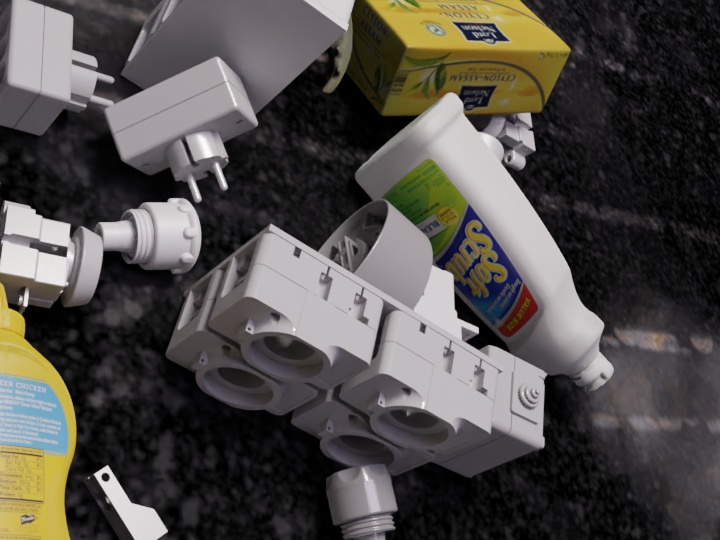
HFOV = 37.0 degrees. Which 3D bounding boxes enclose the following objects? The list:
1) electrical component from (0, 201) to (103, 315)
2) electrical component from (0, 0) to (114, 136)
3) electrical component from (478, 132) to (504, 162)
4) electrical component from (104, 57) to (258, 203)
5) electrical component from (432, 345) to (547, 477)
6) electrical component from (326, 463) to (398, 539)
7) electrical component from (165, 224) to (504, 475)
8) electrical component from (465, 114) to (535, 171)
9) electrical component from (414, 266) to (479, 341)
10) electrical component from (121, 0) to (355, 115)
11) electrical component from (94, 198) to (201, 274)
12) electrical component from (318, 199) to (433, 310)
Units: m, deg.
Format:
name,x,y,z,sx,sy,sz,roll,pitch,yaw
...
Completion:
name,x,y,z,sx,sy,sz,roll,pitch,yaw
electrical component,-0.182,-0.005,0.623,0.055,0.048,0.066,13,59,-26
electrical component,-0.191,-0.122,0.678,0.077,0.047,0.065,13,59,-35
electrical component,0.095,-0.080,0.896,0.045,0.045,0.055,32,51,-23
electrical component,-0.108,-0.081,0.693,0.047,0.083,0.075,33,34,-77
electrical component,0.085,0.097,0.754,0.061,0.096,0.061,27,52,-25
electrical component,0.003,0.158,0.690,0.043,0.043,0.062,1,68,-40
electrical component,-0.016,0.062,0.682,0.186,0.105,0.060,31,50,-23
electrical component,0.120,-0.125,0.942,0.055,0.048,0.066,21,54,-39
electrical component,0.044,0.029,0.794,0.081,0.042,0.063,25,50,-31
electrical component,-0.081,-0.165,0.721,0.089,0.150,0.061,32,51,-23
electrical component,-0.134,-0.021,0.673,0.062,0.048,0.048,-2,68,-33
electrical component,0.000,0.000,0.736,0.064,0.099,0.099,33,49,-30
